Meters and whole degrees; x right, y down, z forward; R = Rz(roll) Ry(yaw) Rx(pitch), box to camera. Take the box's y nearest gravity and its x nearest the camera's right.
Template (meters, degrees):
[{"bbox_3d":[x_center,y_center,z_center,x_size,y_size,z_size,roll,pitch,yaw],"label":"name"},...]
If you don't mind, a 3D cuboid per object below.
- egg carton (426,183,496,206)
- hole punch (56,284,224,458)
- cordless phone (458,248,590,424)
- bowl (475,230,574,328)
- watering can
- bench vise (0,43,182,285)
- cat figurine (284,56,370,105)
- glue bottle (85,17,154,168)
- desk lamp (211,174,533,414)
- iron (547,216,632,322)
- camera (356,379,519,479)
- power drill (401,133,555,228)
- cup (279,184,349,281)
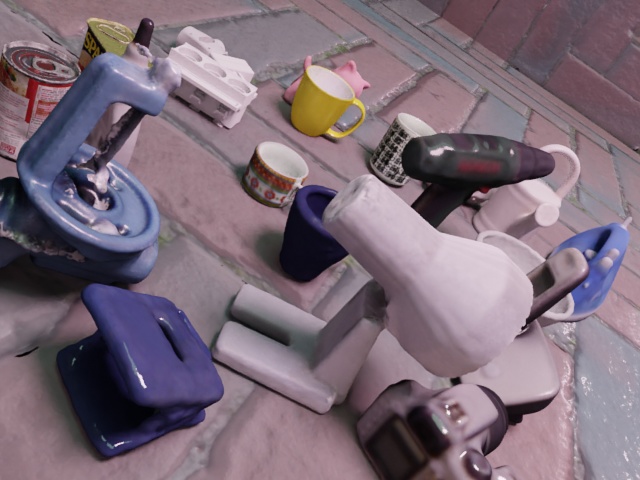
[{"bbox_3d":[0.251,-0.116,1.047,0.151,0.069,0.107,5,42,-38],"label":"egg carton"},{"bbox_3d":[-0.128,0.086,0.429,0.101,0.091,0.108,-9,51,-47],"label":"hole punch"},{"bbox_3d":[0.234,0.102,0.639,0.094,0.185,0.147,21,34,-19],"label":"cordless phone"},{"bbox_3d":[0.272,0.068,0.821,0.168,0.074,0.167,23,34,-16],"label":"bowl"},{"bbox_3d":[0.359,-0.071,0.969,0.101,0.194,0.172,15,37,-27],"label":"watering can"},{"bbox_3d":[-0.197,-0.046,0.420,0.208,0.219,0.121,-8,51,-47],"label":"bench vise"},{"bbox_3d":[0.019,-0.272,1.003,0.128,0.117,0.067,28,33,-10],"label":"cat figurine"},{"bbox_3d":[-0.203,-0.149,0.594,0.037,0.173,0.078,-1,46,-42],"label":"glue bottle"},{"bbox_3d":[0.043,0.056,0.504,0.203,0.213,0.118,28,33,-9],"label":"desk lamp"},{"bbox_3d":[0.464,0.041,0.963,0.118,0.141,0.259,42,33,12],"label":"iron"},{"bbox_3d":[0.130,0.184,0.519,0.137,0.100,0.143,-5,49,-45],"label":"camera"},{"bbox_3d":[0.187,-0.059,0.787,0.230,0.208,0.075,9,40,-34],"label":"power drill"},{"bbox_3d":[0.006,0.002,0.653,0.118,0.095,0.091,16,37,-26],"label":"cup"}]
